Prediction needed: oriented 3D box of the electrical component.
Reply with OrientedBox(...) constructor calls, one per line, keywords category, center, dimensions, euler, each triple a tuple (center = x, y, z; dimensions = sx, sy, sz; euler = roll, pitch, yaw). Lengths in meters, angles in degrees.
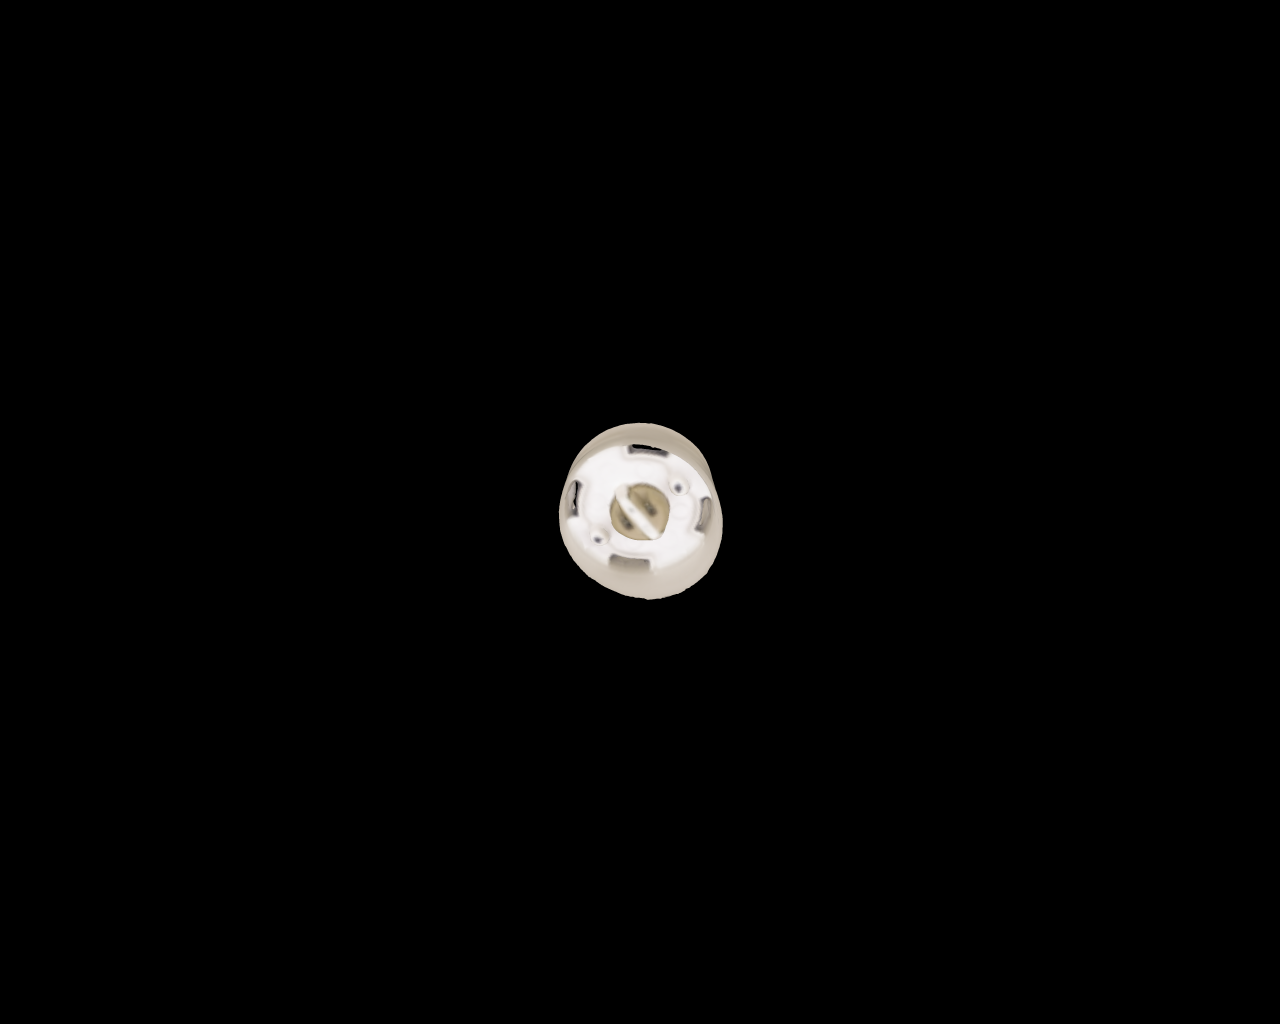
OrientedBox(category="electrical component", center=(0.001, -0.003, 0.650), dimensions=(0.099, 0.099, 0.064), euler=(0, 31, 0))
